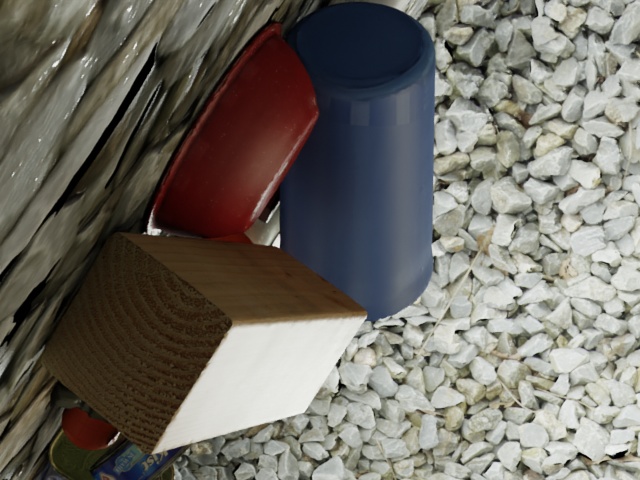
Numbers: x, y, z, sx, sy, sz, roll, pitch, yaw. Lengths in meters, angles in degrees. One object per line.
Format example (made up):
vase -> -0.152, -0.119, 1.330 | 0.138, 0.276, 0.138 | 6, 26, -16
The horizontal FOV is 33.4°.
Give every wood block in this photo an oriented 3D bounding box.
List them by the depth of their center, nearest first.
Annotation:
wood block -> -0.061, 0.058, 0.661 | 0.091, 0.090, 0.205 | -59, 160, 10

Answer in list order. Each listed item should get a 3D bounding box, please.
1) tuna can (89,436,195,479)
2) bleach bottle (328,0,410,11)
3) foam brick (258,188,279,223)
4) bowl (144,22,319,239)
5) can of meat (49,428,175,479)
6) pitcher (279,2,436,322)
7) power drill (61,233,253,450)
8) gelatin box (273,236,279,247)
tuna can -> -0.124, 0.151, 0.772 | 0.086, 0.034, 0.086 | -40, -179, 1
bleach bottle -> 0.044, -0.196, 0.837 | 0.251, 0.068, 0.102 | -55, -179, 39
foam brick -> -0.045, -0.063, 0.921 | 0.078, 0.051, 0.053 | -58, -179, -17
bowl -> -0.047, -0.058, 0.689 | 0.162, 0.055, 0.162 | -58, 180, 0
can of meat -> -0.177, 0.193, 0.905 | 0.057, 0.102, 0.084 | -58, -178, -20
pitcher -> 0.033, -0.065, 0.835 | 0.243, 0.145, 0.149 | 89, -14, -48
power drill -> -0.117, 0.054, 0.819 | 0.185, 0.057, 0.187 | -54, 179, 34
gelatin box -> -0.070, 0.011, 1.138 | 0.089, 0.030, 0.073 | -38, 154, 18
